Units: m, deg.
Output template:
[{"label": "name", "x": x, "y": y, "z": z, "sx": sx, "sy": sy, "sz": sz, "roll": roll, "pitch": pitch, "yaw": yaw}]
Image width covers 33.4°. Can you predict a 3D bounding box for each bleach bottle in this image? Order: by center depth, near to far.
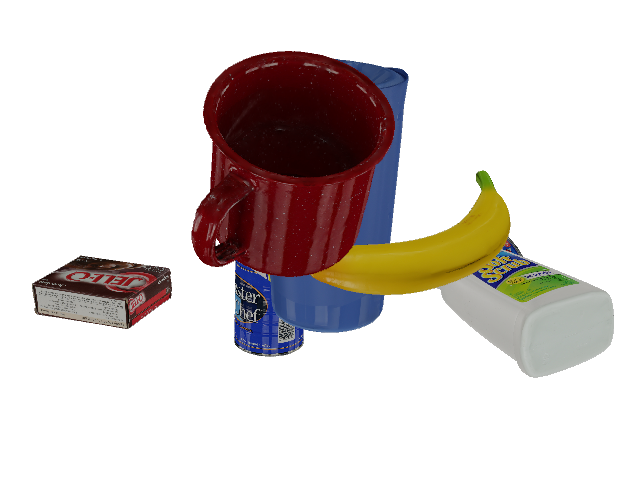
[{"label": "bleach bottle", "x": 0.160, "y": 0.047, "z": 1.013, "sx": 0.102, "sy": 0.068, "sz": 0.251, "roll": -15, "pitch": 21, "yaw": -22}]

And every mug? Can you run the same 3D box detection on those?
[{"label": "mug", "x": -0.022, "y": -0.028, "z": 0.537, "sx": 0.093, "sy": 0.081, "sz": 0.117, "roll": 32, "pitch": 53, "yaw": 17}]

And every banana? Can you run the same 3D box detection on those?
[{"label": "banana", "x": 0.080, "y": 0.005, "z": 0.782, "sx": 0.197, "sy": 0.037, "sz": 0.070, "roll": -24, "pitch": 47, "yaw": -38}]

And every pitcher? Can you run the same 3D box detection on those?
[{"label": "pitcher", "x": 0.003, "y": -0.039, "z": 0.979, "sx": 0.149, "sy": 0.243, "sz": 0.145, "roll": -4, "pitch": 22, "yaw": -14}]

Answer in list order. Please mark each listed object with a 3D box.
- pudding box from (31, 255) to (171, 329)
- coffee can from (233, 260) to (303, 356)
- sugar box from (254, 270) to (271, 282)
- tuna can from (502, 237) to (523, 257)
[{"label": "pudding box", "x": -0.222, "y": 0.052, "z": 1.092, "sx": 0.114, "sy": 0.039, "sz": 0.090, "roll": 5, "pitch": 19, "yaw": 20}, {"label": "coffee can", "x": -0.072, "y": 0.080, "z": 1.522, "sx": 0.103, "sy": 0.140, "sz": 0.103, "roll": 2, "pitch": 22, "yaw": -1}, {"label": "sugar box", "x": -0.030, "y": 0.012, "z": 1.176, "sx": 0.048, "sy": 0.093, "sz": 0.176, "roll": -25, "pitch": 41, "yaw": -30}, {"label": "tuna can", "x": 0.196, "y": 0.033, "z": 1.207, "sx": 0.033, "sy": 0.086, "sz": 0.086, "roll": -24, "pitch": 9, "yaw": -21}]
